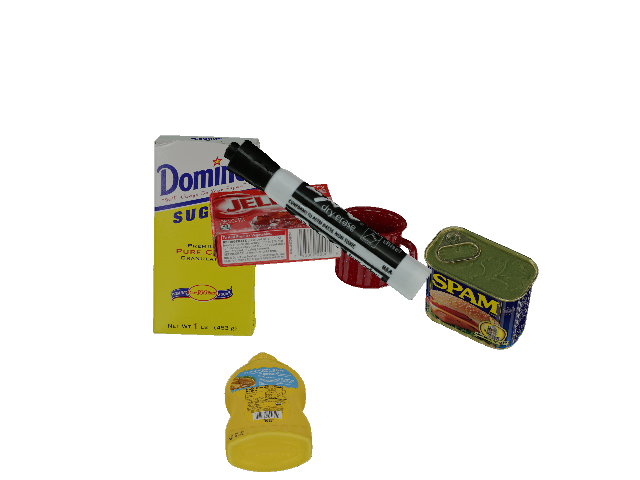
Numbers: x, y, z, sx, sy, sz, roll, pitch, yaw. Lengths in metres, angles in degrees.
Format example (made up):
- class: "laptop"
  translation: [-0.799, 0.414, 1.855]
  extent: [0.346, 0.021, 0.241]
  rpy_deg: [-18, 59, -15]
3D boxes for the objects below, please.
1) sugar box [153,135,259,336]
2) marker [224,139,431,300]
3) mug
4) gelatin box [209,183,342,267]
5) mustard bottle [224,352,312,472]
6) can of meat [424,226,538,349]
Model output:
- class: "sugar box"
  translation: [-0.103, -0.004, 0.960]
  extent: [0.093, 0.176, 0.048]
  rpy_deg: [1, 13, -1]
- class: "marker"
  translation: [0.002, -0.012, 0.539]
  extent: [0.121, 0.020, 0.020]
  rpy_deg: [35, 4, 6]
- class: "mug"
  translation: [0.072, 0.014, 1.382]
  extent: [0.117, 0.081, 0.093]
  rpy_deg: [17, 27, 25]
- class: "gelatin box"
  translation: [-0.033, -0.012, 0.759]
  extent: [0.089, 0.030, 0.073]
  rpy_deg: [-4, 25, -6]
- class: "mustard bottle"
  translation: [-0.064, 0.190, 1.252]
  extent: [0.096, 0.058, 0.191]
  rpy_deg: [-4, 28, -4]
- class: "can of meat"
  translation: [0.147, 0.047, 1.000]
  extent: [0.102, 0.084, 0.057]
  rpy_deg: [26, 55, 23]
